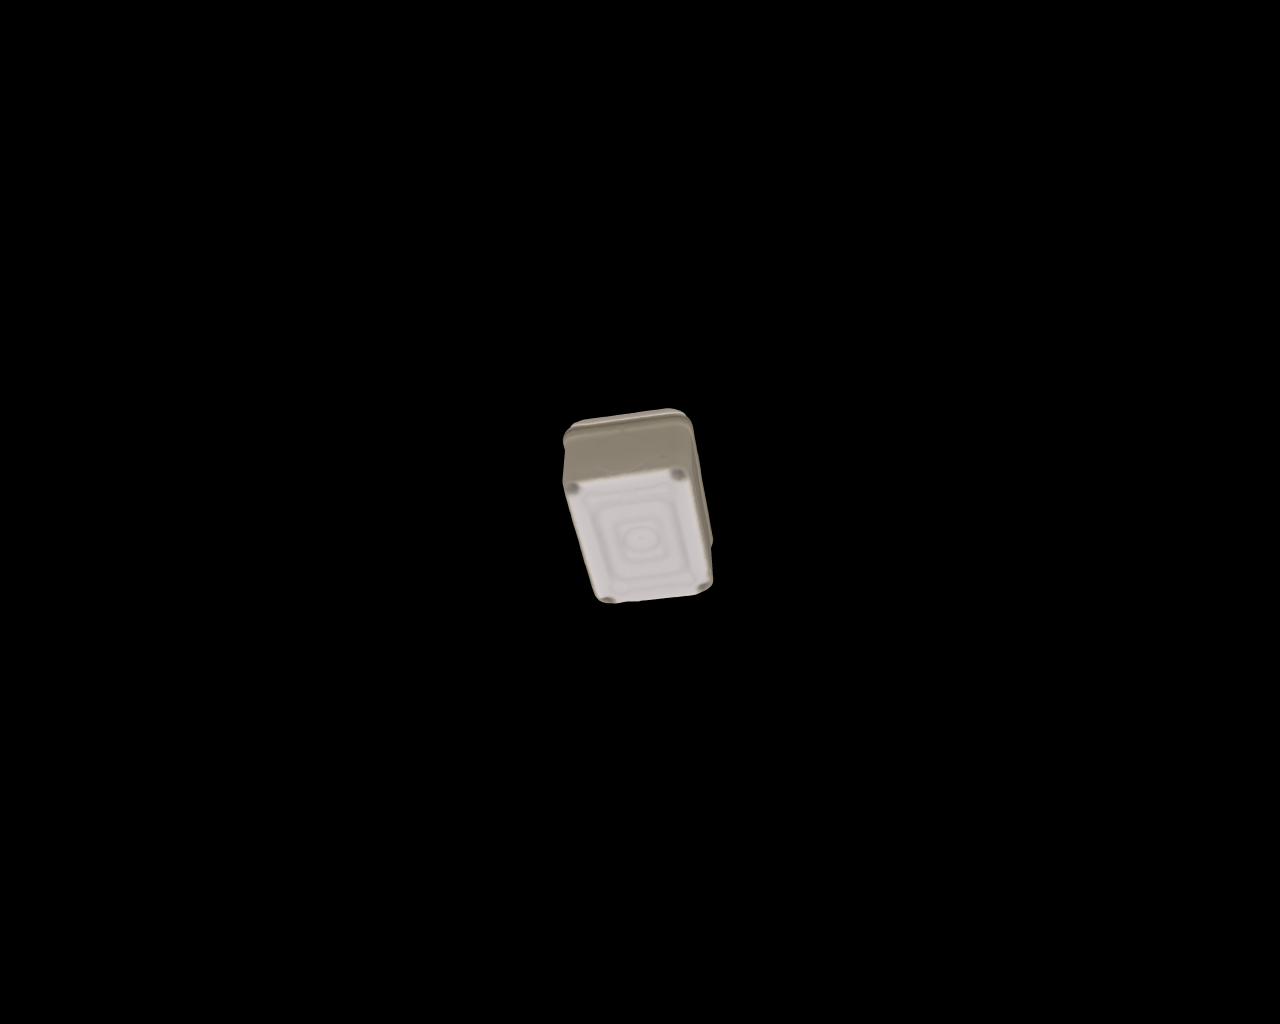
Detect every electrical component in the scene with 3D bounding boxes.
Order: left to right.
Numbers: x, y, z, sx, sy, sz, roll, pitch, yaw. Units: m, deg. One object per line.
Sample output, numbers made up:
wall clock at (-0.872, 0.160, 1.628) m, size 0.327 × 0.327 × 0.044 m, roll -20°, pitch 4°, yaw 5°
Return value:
electrical component at (0.001, -0.003, 0.650) m, size 0.078 × 0.113 × 0.057 m, roll -7°, pitch 43°, yaw 7°
